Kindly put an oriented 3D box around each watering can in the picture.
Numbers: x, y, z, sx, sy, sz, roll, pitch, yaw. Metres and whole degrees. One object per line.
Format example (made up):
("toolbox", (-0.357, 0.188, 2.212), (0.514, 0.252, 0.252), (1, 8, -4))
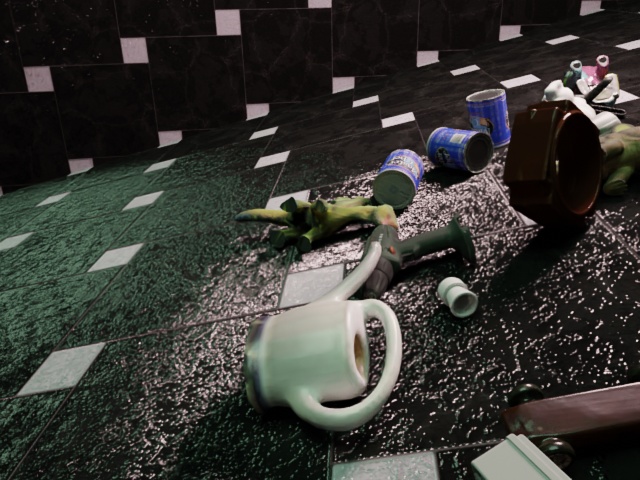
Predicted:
("watering can", (0.007, 0.131, 0.763), (0.224, 0.102, 0.356), (-12, 33, 12))

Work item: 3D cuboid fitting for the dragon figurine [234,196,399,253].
("dragon figurine", (0.004, -0.062, 1.235), (0.411, 0.121, 0.245), (11, 19, 43))

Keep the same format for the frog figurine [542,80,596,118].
("frog figurine", (0.622, -0.324, 1.283), (0.123, 0.157, 0.139), (11, 36, 45))
